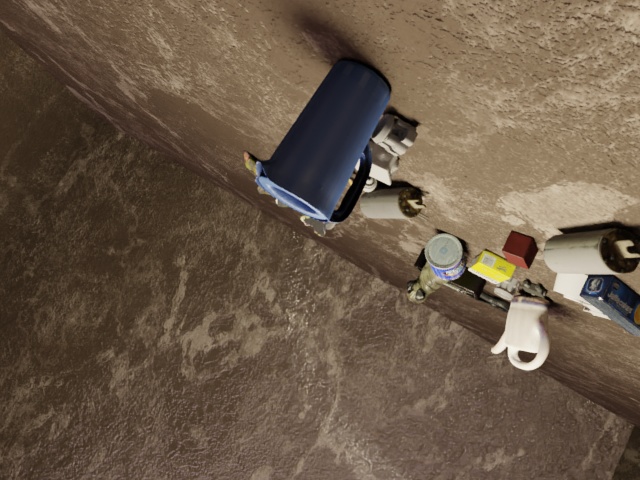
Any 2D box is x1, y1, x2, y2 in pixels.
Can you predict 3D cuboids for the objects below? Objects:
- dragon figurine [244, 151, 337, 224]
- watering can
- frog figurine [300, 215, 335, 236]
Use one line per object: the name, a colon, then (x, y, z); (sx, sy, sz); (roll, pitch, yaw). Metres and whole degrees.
dragon figurine: (-0.117, -0.193, 1.912); (0.407, 0.121, 0.246); (34, -171, -19)
watering can: (0.612, 0.275, 1.584); (0.104, 0.226, 0.345); (13, 173, -3)
frog figurine: (0.006, -0.102, 2.029); (0.138, 0.120, 0.162); (20, -153, 8)
